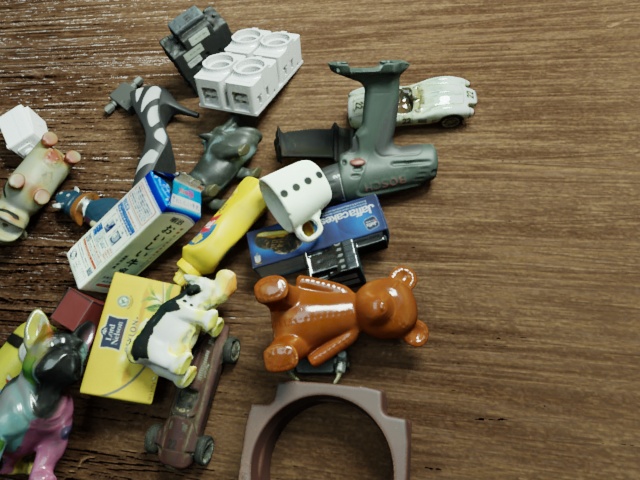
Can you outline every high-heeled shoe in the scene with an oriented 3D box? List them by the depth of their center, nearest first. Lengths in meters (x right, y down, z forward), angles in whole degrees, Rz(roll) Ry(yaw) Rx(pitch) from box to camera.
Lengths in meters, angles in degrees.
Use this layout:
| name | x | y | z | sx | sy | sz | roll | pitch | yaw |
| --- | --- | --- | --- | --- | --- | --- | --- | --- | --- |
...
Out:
| name | x | y | z | sx | sy | sz | roll | pitch | yaw |
| --- | --- | --- | --- | --- | --- | --- | --- | --- | --- |
| high-heeled shoe | -0.306 | -0.162 | 0.909 | 0.145 | 0.086 | 0.249 | 17 | 62 | 11 |

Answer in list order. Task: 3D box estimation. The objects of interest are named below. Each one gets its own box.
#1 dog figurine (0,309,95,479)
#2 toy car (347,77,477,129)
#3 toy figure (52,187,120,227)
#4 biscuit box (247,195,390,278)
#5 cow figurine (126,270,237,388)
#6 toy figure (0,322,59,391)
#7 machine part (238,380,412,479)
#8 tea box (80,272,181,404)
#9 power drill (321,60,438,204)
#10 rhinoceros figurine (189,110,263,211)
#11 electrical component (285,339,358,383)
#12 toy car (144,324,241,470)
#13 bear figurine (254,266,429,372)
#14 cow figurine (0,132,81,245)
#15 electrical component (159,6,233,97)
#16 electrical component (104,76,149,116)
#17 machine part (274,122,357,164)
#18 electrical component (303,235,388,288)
| name | x | y | z | sx | sy | sz | roll | pitch | yaw |
| --- | --- | --- | --- | --- | --- | --- | --- | --- | --- |
| dog figurine | -0.384 | 0.208 | 0.725 | 0.192 | 0.108 | 0.219 | -12 | 60 | 52 |
| toy car | 0.143 | -0.213 | 0.848 | 0.202 | 0.056 | 0.073 | -5 | 66 | 9 |
| toy figure | -0.376 | -0.047 | 0.892 | 0.155 | 0.064 | 0.057 | 14 | 108 | 22 |
| biscuit box | -0.002 | -0.002 | 0.789 | 0.203 | 0.059 | 0.063 | -17 | 65 | 5 |
| cow figurine | -0.183 | 0.104 | 0.731 | 0.098 | 0.068 | 0.167 | 20 | 59 | 12 |
| toy figure | -0.461 | 0.200 | 0.794 | 0.089 | 0.082 | 0.180 | 38 | 82 | 23 |
| machine part | 0.009 | 0.280 | 0.654 | 0.201 | 0.087 | 0.201 | 1 | 69 | 13 |
| tea box | -0.265 | 0.141 | 0.764 | 0.098 | 0.068 | 0.169 | 13 | 70 | -14 |
| power drill | 0.054 | -0.154 | 0.782 | 0.232 | 0.086 | 0.207 | -3 | 106 | 4 |
| rhinoceros figurine | -0.155 | -0.135 | 0.879 | 0.112 | 0.073 | 0.190 | 22 | 75 | 31 |
| electrical component | -0.003 | 0.157 | 0.730 | 0.102 | 0.045 | 0.078 | 3 | 70 | 13 |
| toy car | -0.175 | 0.210 | 0.743 | 0.089 | 0.053 | 0.202 | 8 | 70 | 18 |
| bear figurine | 0.033 | 0.095 | 0.672 | 0.196 | 0.132 | 0.120 | -8 | 80 | 11 |
| cow figurine | -0.500 | -0.078 | 0.909 | 0.127 | 0.085 | 0.195 | -21 | 41 | 47 |
| electrical component | -0.207 | -0.335 | 0.936 | 0.115 | 0.134 | 0.058 | -39 | 66 | -8 |
| electrical component | -0.355 | -0.261 | 0.998 | 0.063 | 0.021 | 0.094 | 40 | 80 | 23 |
| machine part | -0.005 | -0.149 | 0.860 | 0.139 | 0.039 | 0.084 | 4 | 73 | 1 |
| electrical component | 0.042 | 0.034 | 0.759 | 0.119 | 0.074 | 0.048 | -14 | 64 | 4 |
